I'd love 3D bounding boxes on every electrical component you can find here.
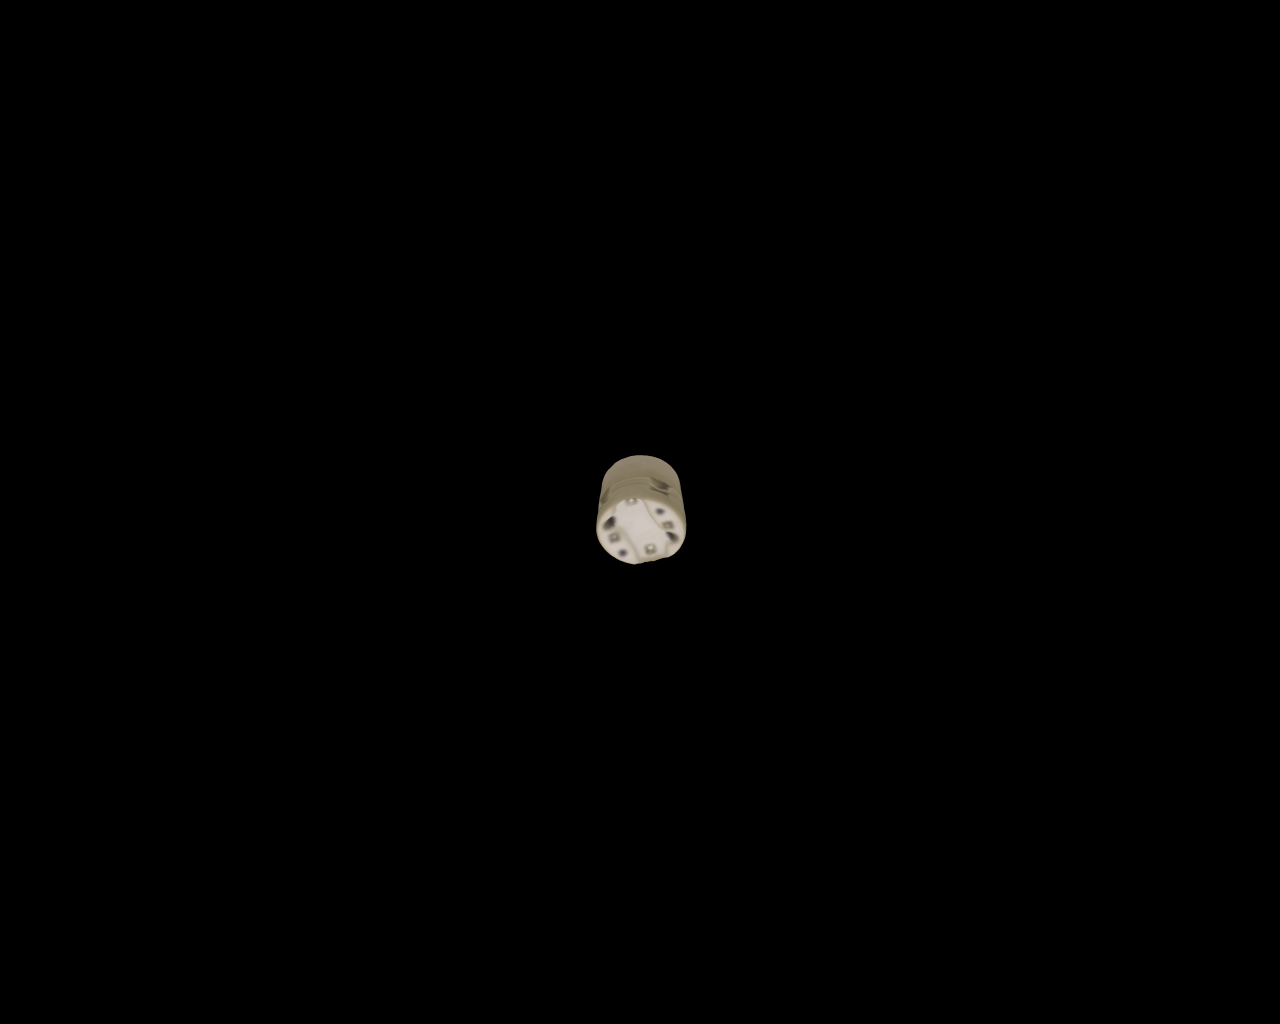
[{"bbox_3d":[0.001,-0.003,0.650,0.055,0.055,0.047,0,40,0],"label":"electrical component"}]
